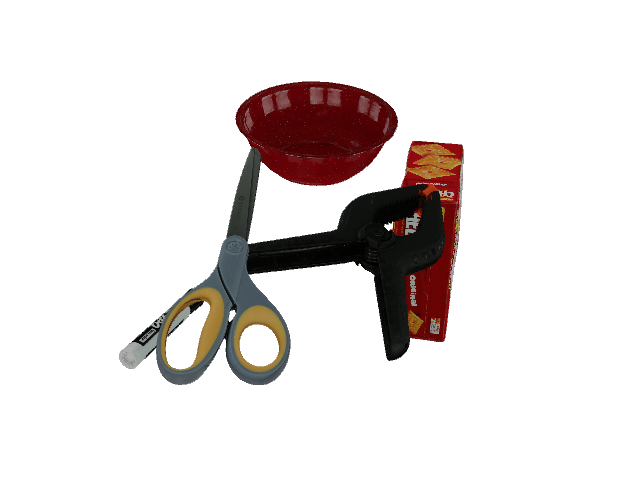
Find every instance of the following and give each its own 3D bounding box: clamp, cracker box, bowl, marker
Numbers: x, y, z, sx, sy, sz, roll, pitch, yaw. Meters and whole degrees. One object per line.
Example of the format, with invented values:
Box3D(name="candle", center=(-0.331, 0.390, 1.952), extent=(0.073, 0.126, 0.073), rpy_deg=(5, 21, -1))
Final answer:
Box3D(name="clamp", center=(0.051, 0.014, 0.900), extent=(0.165, 0.036, 0.209), rpy_deg=(34, 44, 26))
Box3D(name="cracker box", center=(0.121, -0.006, 1.218), extent=(0.072, 0.164, 0.213), rpy_deg=(5, 22, 8))
Box3D(name="bowl", center=(-0.005, -0.101, 1.075), extent=(0.162, 0.055, 0.162), rpy_deg=(1, 34, -1))
Box3D(name="marker", center=(-0.140, 0.077, 0.959), extent=(0.020, 0.020, 0.121), rpy_deg=(0, 25, 27))

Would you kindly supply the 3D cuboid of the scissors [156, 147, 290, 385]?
Box3D(name="scissors", center=(-0.045, 0.020, 0.738), extent=(0.096, 0.201, 0.016), rpy_deg=(21, -35, 9))
